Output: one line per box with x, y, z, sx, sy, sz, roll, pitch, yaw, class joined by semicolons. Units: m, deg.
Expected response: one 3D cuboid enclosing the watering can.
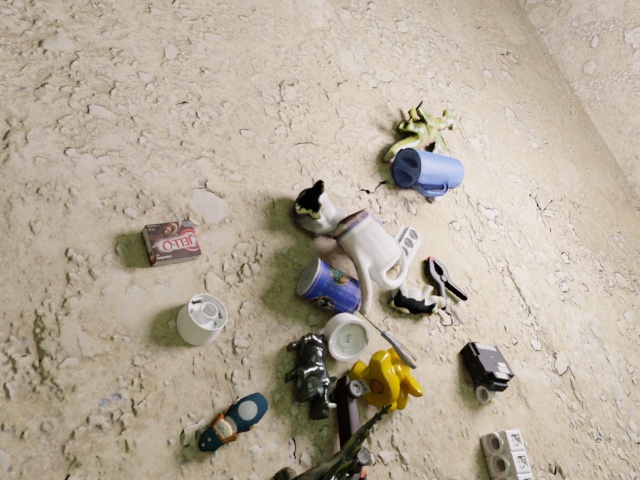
0.118;0.040;1.294;0.225;0.102;0.352;49;31;4;watering can

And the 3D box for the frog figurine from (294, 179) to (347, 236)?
0.004;-0.071;1.410;0.157;0.122;0.140;46;23;-53;frog figurine

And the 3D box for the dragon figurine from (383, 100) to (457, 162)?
0.380;-0.345;1.821;0.241;0.121;0.418;40;61;-14;dragon figurine
